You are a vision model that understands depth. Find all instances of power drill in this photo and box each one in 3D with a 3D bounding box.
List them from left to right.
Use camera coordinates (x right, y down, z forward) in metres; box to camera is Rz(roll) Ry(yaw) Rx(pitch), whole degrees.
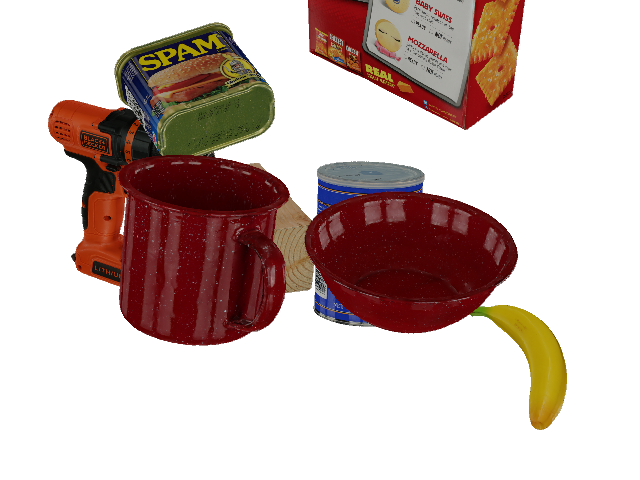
[{"bbox_3d":[-0.188,-0.041,1.079,0.185,0.188,0.057,18,32,23],"label":"power drill"}]

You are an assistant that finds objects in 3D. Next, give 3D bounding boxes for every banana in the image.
[{"bbox_3d":[0.223,0.125,1.134,0.069,0.037,0.198,-26,34,2],"label":"banana"}]

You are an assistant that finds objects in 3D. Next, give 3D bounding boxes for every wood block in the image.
[{"bbox_3d":[-0.086,-0.017,1.355,0.090,0.090,0.206,-7,28,-22],"label":"wood block"}]

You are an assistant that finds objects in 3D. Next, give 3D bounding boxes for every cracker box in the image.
[{"bbox_3d":[0.069,-0.210,0.781,0.164,0.214,0.072,32,52,31],"label":"cracker box"}]

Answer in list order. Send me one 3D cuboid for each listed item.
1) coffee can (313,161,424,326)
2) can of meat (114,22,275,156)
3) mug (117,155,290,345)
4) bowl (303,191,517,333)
[{"bbox_3d":[0.046,0.001,1.033,0.103,0.140,0.103,2,14,-1],"label":"coffee can"},{"bbox_3d":[-0.096,-0.114,0.828,0.102,0.057,0.084,-22,52,-19],"label":"can of meat"},{"bbox_3d":[-0.060,0.010,0.584,0.093,0.081,0.117,-13,30,-43],"label":"mug"},{"bbox_3d":[0.067,0.023,0.821,0.162,0.055,0.162,2,31,-1],"label":"bowl"}]
